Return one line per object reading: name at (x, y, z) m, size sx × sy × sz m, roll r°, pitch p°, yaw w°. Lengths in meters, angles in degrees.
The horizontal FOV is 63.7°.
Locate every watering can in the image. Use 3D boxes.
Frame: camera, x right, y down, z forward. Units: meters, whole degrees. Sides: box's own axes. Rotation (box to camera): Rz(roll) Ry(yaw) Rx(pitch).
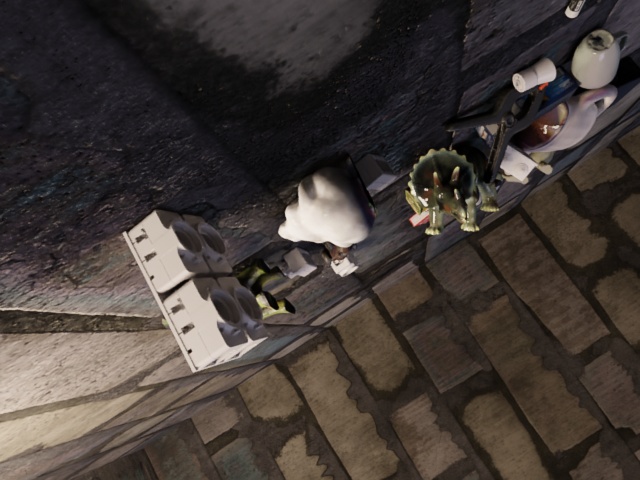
watering can at (0.516, -0.242, 1.201) m, size 0.225 × 0.105 × 0.341 m, roll -8°, pitch 157°, yaw -37°

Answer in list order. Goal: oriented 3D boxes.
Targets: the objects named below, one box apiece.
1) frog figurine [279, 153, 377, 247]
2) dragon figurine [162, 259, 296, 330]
frog figurine at (0.002, -0.040, 0.801) m, size 0.159 × 0.125 × 0.135 m, roll -26°, pitch 133°, yaw 10°
dragon figurine at (-0.195, 0.134, 1.009) m, size 0.241 × 0.124 × 0.406 m, roll -27°, pitch 159°, yaw 14°
